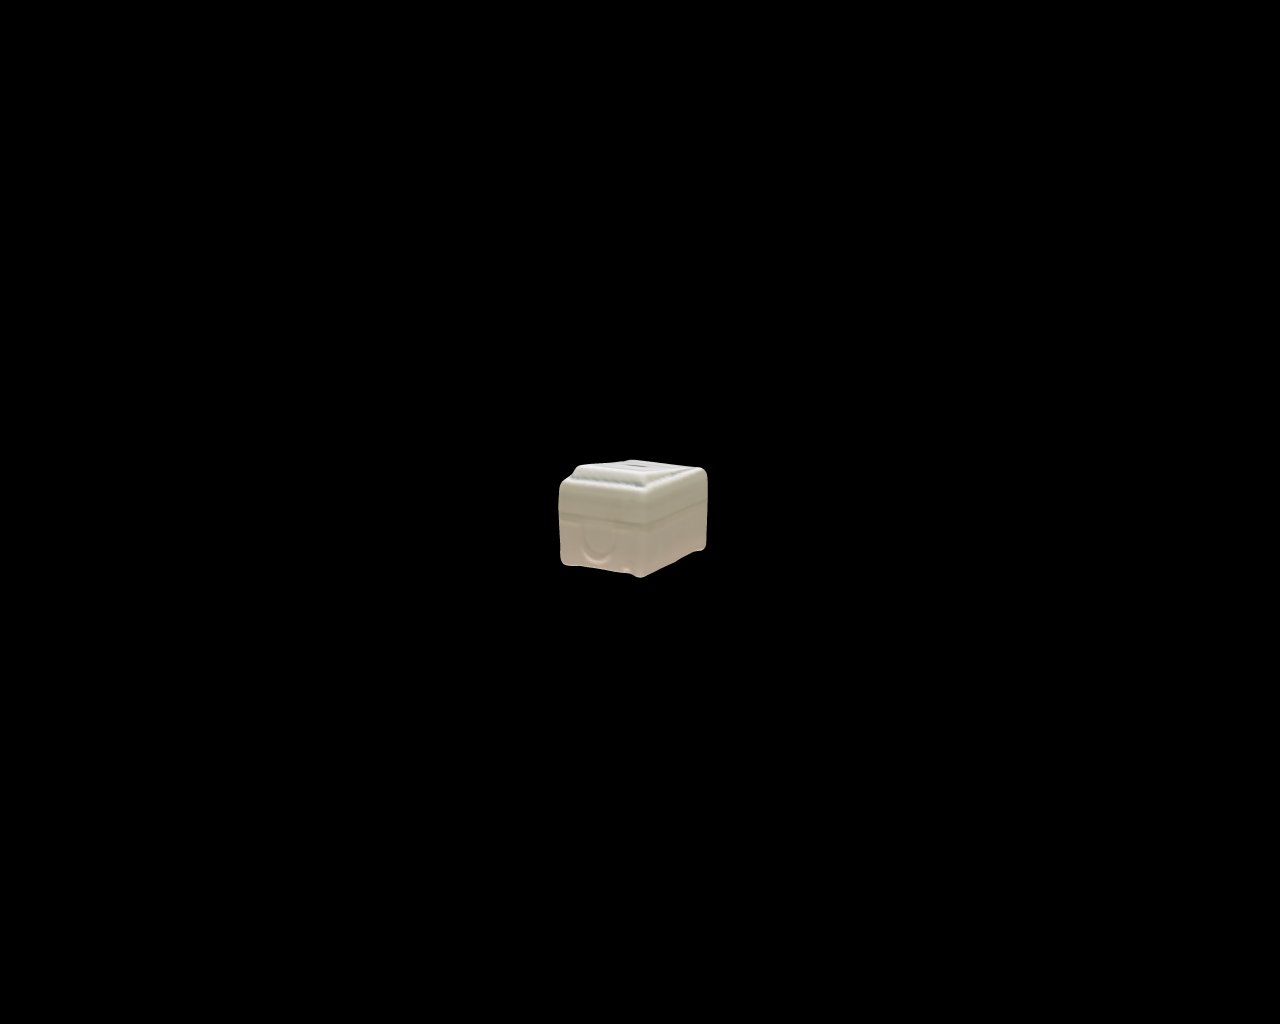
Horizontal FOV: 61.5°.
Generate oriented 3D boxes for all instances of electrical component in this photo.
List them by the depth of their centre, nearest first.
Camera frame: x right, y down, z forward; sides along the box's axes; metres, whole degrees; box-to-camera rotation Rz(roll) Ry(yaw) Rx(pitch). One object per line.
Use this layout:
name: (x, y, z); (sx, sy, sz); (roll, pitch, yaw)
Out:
electrical component: (0.001, -0.003, 0.650); (0.062, 0.061, 0.096); (8, 16, 31)
